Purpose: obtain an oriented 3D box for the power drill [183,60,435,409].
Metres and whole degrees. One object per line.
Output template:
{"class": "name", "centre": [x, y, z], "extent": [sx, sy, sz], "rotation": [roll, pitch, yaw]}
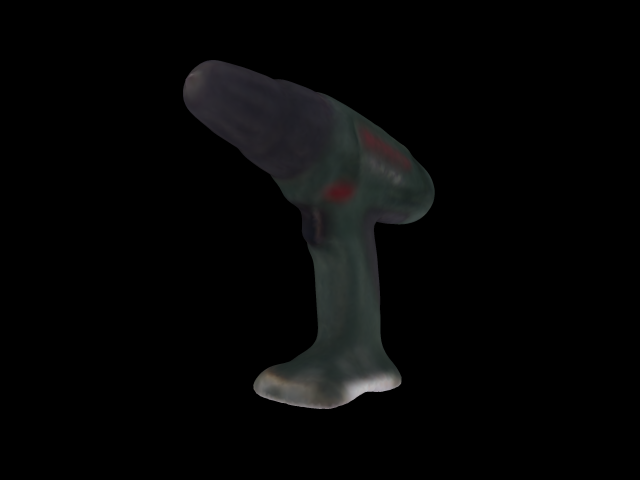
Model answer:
{"class": "power drill", "centre": [0.004, 0.001, 0.400], "extent": [0.075, 0.208, 0.230], "rotation": [0, 0, 40]}
